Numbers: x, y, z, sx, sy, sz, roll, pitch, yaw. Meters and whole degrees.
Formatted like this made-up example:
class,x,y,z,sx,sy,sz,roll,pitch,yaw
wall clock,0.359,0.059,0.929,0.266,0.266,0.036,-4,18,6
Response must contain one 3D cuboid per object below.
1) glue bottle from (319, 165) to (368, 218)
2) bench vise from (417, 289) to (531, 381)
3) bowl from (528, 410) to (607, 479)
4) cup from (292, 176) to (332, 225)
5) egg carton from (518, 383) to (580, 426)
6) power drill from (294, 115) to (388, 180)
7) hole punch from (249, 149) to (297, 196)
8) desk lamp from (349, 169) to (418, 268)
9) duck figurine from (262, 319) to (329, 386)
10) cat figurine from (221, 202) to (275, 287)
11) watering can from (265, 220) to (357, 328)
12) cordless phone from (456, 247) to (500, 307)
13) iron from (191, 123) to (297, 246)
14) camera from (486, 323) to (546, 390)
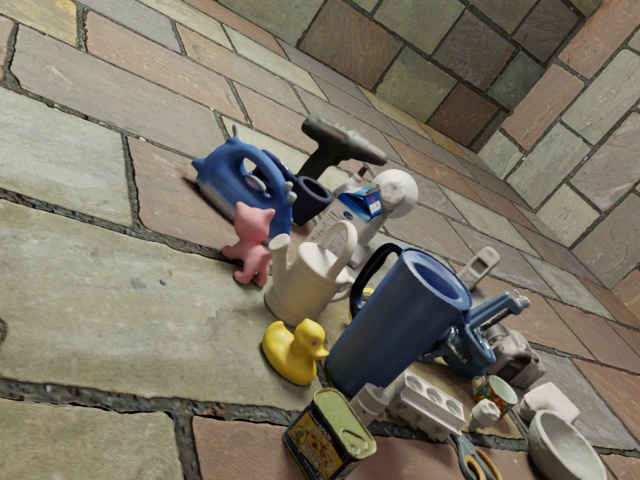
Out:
class,x,y,z,sx,sy,sz,roll,pitch,yaw
glue bottle,0.061,-0.109,1.372,0.037,0.173,0.078,18,30,-37
bench vise,0.296,0.174,1.123,0.208,0.219,0.121,20,29,-34
bowl,0.453,0.413,1.087,0.168,0.074,0.167,31,24,-15
cup,-0.027,-0.083,1.299,0.091,0.095,0.118,46,25,19
egg carton,0.492,0.368,1.230,0.151,0.069,0.107,1,42,-54
power drill,0.029,-0.197,1.445,0.229,0.208,0.076,39,23,4
hole punch,-0.102,-0.156,1.332,0.108,0.091,0.101,42,24,11
desk lamp,0.133,-0.062,1.337,0.118,0.213,0.203,39,23,4
duck figurine,-0.031,0.156,0.867,0.104,0.086,0.078,45,25,17
cat figurine,-0.114,-0.002,1.000,0.067,0.117,0.127,9,36,-48
watering can,-0.008,0.048,0.961,0.173,0.194,0.100,11,34,-45
cordless phone,0.391,0.120,1.399,0.147,0.185,0.094,44,24,16
iron,-0.126,-0.106,1.144,0.258,0.141,0.119,42,24,10
camera,0.437,0.253,1.326,0.144,0.100,0.136,25,26,-25
